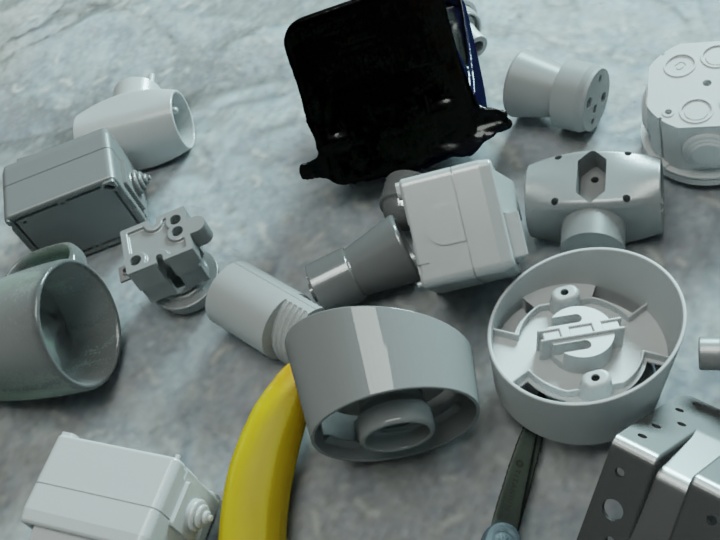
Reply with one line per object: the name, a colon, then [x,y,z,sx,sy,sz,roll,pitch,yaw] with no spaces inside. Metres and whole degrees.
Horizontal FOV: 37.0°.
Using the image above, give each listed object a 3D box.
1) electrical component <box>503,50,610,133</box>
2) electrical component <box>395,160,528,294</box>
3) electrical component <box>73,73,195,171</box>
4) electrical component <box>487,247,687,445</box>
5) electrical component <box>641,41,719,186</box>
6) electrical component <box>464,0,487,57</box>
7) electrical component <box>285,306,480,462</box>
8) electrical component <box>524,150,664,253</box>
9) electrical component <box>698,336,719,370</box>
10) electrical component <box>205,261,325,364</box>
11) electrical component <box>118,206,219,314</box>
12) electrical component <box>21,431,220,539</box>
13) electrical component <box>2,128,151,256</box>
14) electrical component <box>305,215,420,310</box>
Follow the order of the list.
electrical component: [0.126,-0.114,0.690,0.055,0.045,0.045,19,64,29]
electrical component: [0.063,-0.023,0.620,0.061,0.096,0.061,-13,84,10]
electrical component: [-0.165,-0.115,0.793,0.077,0.043,0.079,-12,52,11]
electrical component: [0.117,0.040,0.566,0.099,0.064,0.099,-3,48,4]
electrical component: [0.208,-0.094,0.642,0.080,0.051,0.080,-9,54,13]
electrical component: [0.065,-0.171,0.753,0.043,0.043,0.062,-35,53,-7]
electrical component: [0.013,0.060,0.572,0.099,0.099,0.064,-16,58,8]
electrical component: [0.136,-0.027,0.624,0.077,0.043,0.079,-1,56,19]
electrical component: [0.206,0.043,0.550,0.062,0.043,0.043,-1,56,20]
electrical component: [-0.050,0.030,0.649,0.081,0.043,0.043,28,69,33]
electrical component: [-0.119,-0.003,0.689,0.066,0.055,0.048,-22,52,4]
electrical component: [-0.126,0.135,0.588,0.096,0.061,0.061,6,58,23]
electrical component: [-0.191,-0.054,0.747,0.096,0.061,0.061,-21,52,4]
electrical component: [0.000,0.000,0.655,0.065,0.044,0.044,-26,51,6]
